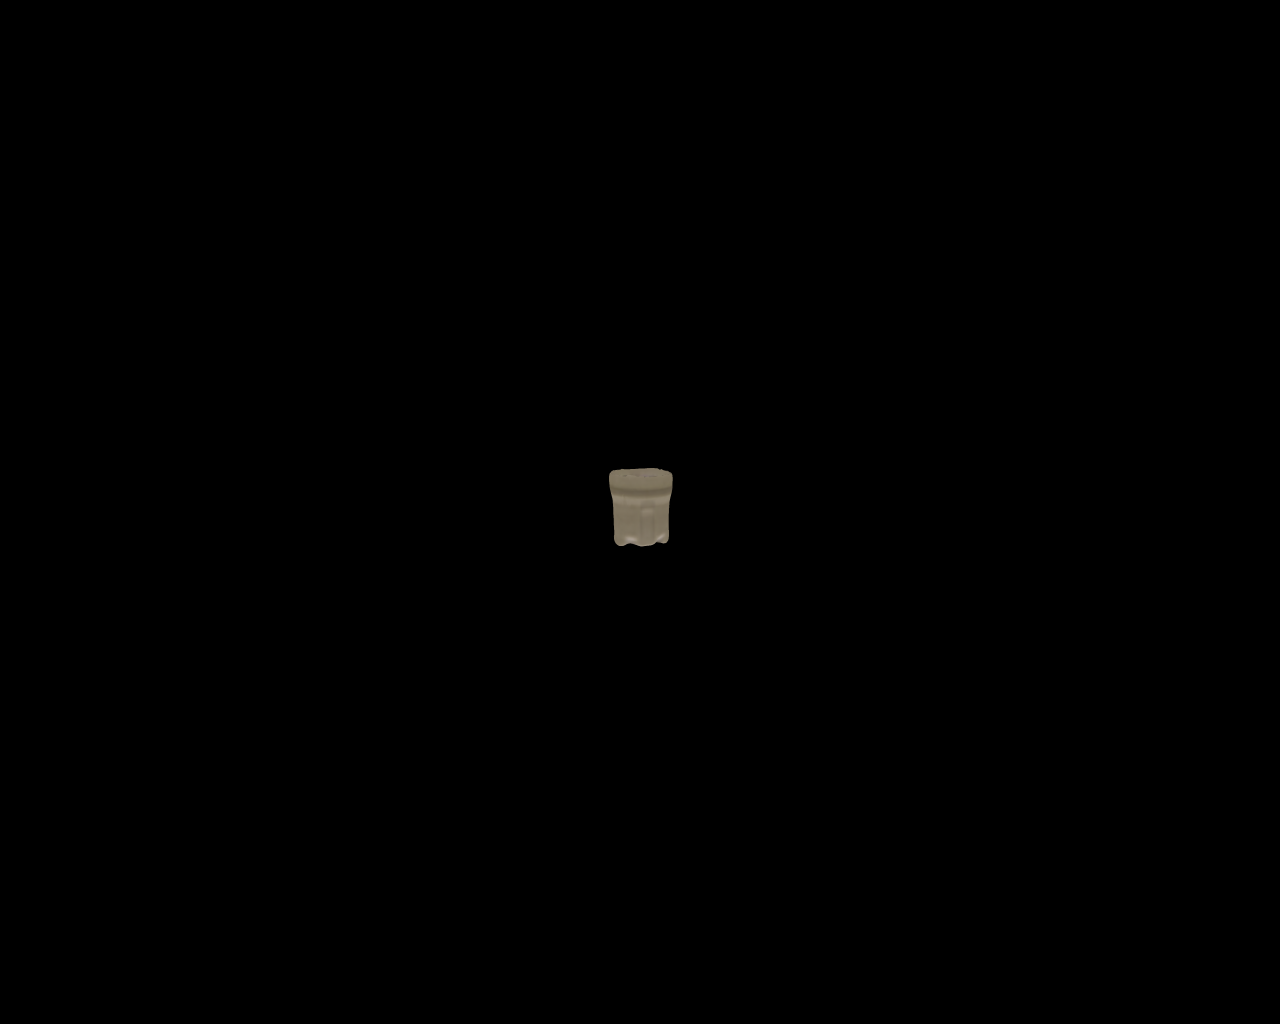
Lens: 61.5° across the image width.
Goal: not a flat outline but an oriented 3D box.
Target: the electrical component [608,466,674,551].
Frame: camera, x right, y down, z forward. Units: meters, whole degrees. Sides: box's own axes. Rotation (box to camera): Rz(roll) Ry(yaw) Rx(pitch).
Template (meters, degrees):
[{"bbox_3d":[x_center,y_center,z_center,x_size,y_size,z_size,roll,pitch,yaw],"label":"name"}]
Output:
[{"bbox_3d":[0.001,-0.003,0.650,0.040,0.046,0.040,0,11,0],"label":"electrical component"}]
